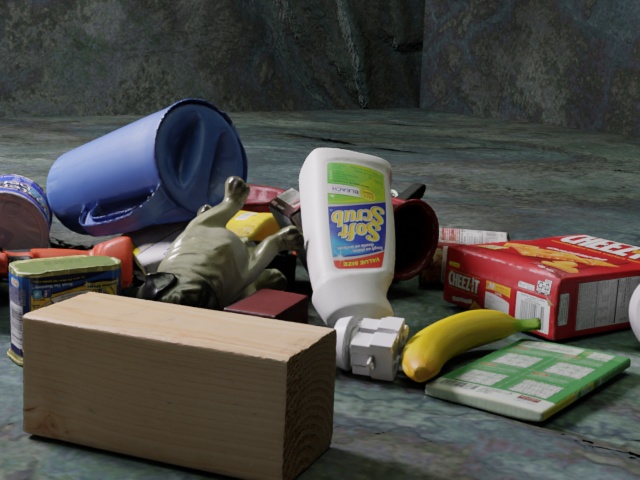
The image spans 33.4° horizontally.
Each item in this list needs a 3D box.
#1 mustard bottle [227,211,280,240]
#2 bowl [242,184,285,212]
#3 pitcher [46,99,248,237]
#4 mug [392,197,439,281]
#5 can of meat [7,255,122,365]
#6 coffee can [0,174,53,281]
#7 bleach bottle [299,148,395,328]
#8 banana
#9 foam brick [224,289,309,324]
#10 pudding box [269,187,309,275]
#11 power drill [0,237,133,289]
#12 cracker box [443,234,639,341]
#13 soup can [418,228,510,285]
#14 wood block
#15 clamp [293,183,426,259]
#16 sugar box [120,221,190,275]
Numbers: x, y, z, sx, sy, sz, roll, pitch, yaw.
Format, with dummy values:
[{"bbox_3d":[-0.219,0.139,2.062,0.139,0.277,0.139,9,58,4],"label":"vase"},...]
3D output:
[{"bbox_3d":[-0.146,-0.014,1.386,0.192,0.058,0.096,8,21,27],"label":"mustard bottle"},{"bbox_3d":[-0.119,-0.042,1.533,0.162,0.055,0.162,2,12,-1],"label":"bowl"},{"bbox_3d":[-0.215,-0.067,1.235,0.243,0.145,0.148,-11,-10,43],"label":"pitcher"},{"bbox_3d":[0.071,0.003,1.207,0.093,0.117,0.082,12,6,-41],"label":"mug"},{"bbox_3d":[-0.226,0.060,0.951,0.101,0.084,0.058,-6,14,-32],"label":"can of meat"},{"bbox_3d":[-0.369,-0.017,1.255,0.102,0.103,0.140,0,12,-12],"label":"coffee can"},{"bbox_3d":[0.036,0.013,1.062,0.102,0.068,0.251,11,41,-17],"label":"bleach bottle"},{"bbox_3d":[0.121,0.090,0.957,0.070,0.037,0.197,-14,2,42],"label":"banana"},{"bbox_3d":[-0.048,0.080,0.965,0.051,0.053,0.078,6,14,21],"label":"foam brick"},{"bbox_3d":[-0.008,0.001,1.212,0.039,0.113,0.090,-34,20,-10],"label":"pudding box"},{"bbox_3d":[-0.293,0.023,1.113,0.187,0.057,0.185,1,-2,-16],"label":"power drill"},{"bbox_3d":[0.266,0.043,1.150,0.213,0.072,0.164,-5,14,-35],"label":"cracker box"},{"bbox_3d":[0.169,0.021,1.251,0.102,0.068,0.068,4,12,7],"label":"soup can"},{"bbox_3d":[-0.100,0.101,0.761,0.206,0.091,0.090,6,12,22],"label":"wood block"},{"bbox_3d":[0.067,-0.011,1.355,0.210,0.036,0.164,-4,41,-8],"label":"clamp"},{"bbox_3d":[-0.170,0.007,1.242,0.093,0.048,0.176,-31,23,-10],"label":"sugar box"}]
